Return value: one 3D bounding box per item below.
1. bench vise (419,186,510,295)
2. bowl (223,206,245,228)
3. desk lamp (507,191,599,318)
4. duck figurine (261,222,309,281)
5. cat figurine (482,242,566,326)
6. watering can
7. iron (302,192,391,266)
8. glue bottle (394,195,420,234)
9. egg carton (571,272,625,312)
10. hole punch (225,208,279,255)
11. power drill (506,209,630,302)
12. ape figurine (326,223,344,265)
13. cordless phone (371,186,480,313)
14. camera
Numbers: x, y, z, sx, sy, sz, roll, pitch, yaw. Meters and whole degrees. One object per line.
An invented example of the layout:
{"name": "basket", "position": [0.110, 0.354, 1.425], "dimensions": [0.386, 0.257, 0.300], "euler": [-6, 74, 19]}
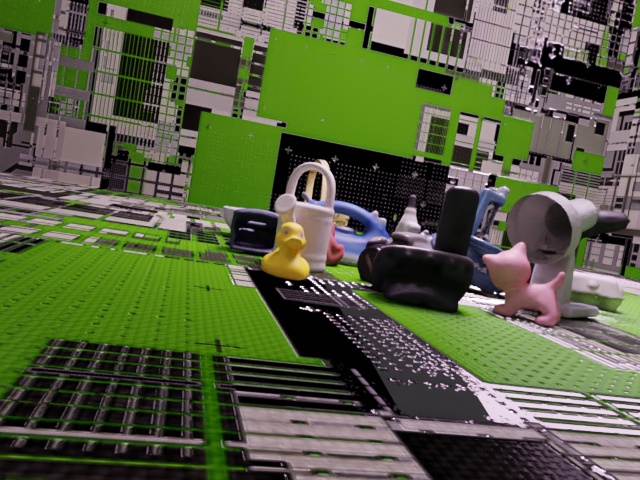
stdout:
{"name": "bench vise", "position": [0.302, -0.007, 1.139], "dimensions": [0.208, 0.220, 0.121], "euler": [8, 5, -31]}
{"name": "bowl", "position": [-0.171, -0.038, 1.465], "dimensions": [0.167, 0.075, 0.167], "euler": [10, 4, 0]}
{"name": "desk lamp", "position": [0.418, 0.025, 1.012], "dimensions": [0.204, 0.213, 0.117], "euler": [6, 5, -42]}
{"name": "duck figurine", "position": [-0.051, 0.014, 0.920], "dimensions": [0.078, 0.086, 0.104], "euler": [9, 4, -15]}
{"name": "cat figurine", "position": [0.317, 0.064, 0.897], "dimensions": [0.127, 0.118, 0.067], "euler": [12, 4, 25]}
{"name": "watering can", "position": [-0.026, -0.045, 1.037], "dimensions": [0.101, 0.194, 0.173], "euler": [10, 4, 2]}
{"name": "iron", "position": [0.061, -0.019, 1.274], "dimensions": [0.258, 0.141, 0.119], "euler": [10, 4, 2]}
{"name": "glue bottle", "position": [0.182, -0.009, 1.207], "dimensions": [0.037, 0.173, 0.078], "euler": [8, 5, -30]}
{"name": "egg carton", "position": [0.586, 0.110, 1.267], "dimensions": [0.150, 0.069, 0.107], "euler": [11, 4, 10]}
{"name": "hole punch", "position": [-0.131, -0.019, 1.156], "dimensions": [0.109, 0.091, 0.101], "euler": [9, 4, -11]}
{"name": "power drill", "position": [0.497, 0.029, 1.187], "dimensions": [0.228, 0.208, 0.076], "euler": [12, 4, 24]}
{"name": "ape figurine", "position": [0.011, 0.004, 1.177], "dimensions": [0.077, 0.092, 0.076], "euler": [12, 5, 32]}
{"name": "cordless phone", "position": [0.161, 0.005, 0.857], "dimensions": [0.147, 0.185, 0.094], "euler": [9, 4, -7]}
{"name": "camera", "position": [0.120, 0.032, 0.984], "dimensions": [0.137, 0.101, 0.142], "euler": [6, 5, -43]}
